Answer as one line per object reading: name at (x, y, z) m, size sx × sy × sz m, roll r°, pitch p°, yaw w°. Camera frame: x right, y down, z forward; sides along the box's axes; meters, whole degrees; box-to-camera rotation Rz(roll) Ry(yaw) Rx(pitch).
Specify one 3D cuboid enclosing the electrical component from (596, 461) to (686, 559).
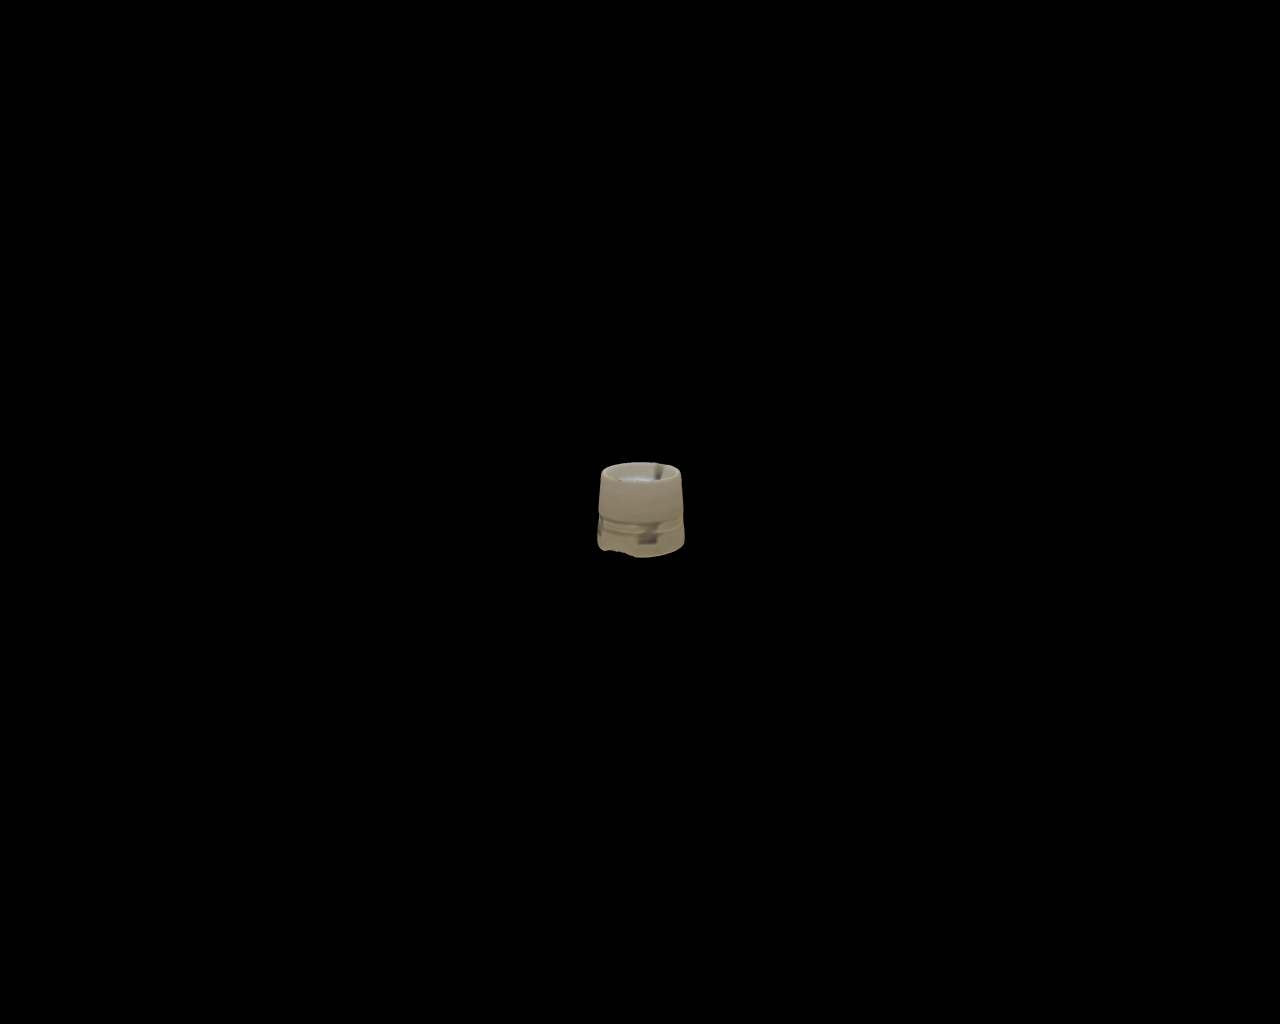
electrical component at (0.001, -0.003, 0.650) m, size 0.055 × 0.047 × 0.055 m, roll 0°, pitch 17°, yaw 0°
